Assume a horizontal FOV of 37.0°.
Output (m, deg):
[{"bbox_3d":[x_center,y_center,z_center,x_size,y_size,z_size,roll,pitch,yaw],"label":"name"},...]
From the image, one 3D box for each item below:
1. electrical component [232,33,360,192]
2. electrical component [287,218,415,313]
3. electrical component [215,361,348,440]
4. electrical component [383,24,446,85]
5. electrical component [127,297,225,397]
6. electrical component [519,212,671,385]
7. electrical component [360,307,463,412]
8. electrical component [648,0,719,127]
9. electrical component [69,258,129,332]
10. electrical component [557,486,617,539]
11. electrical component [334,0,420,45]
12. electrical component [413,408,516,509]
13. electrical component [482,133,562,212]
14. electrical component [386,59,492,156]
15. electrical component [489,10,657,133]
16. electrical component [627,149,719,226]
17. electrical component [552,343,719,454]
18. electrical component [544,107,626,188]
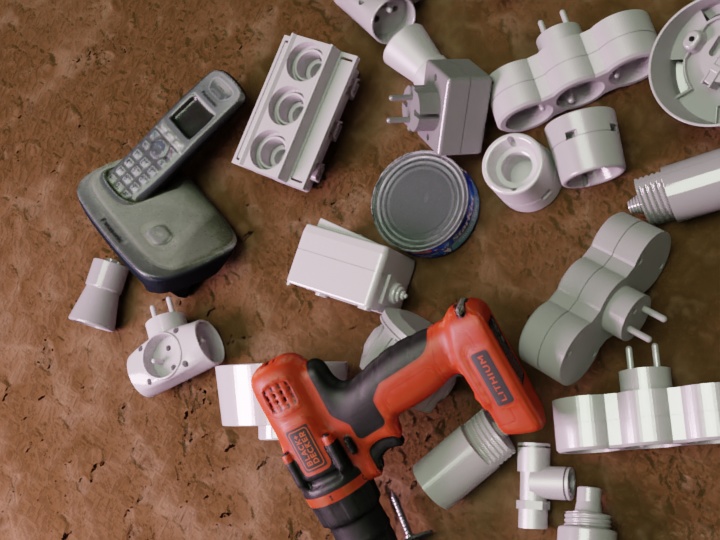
[{"bbox_3d":[-0.050,-0.134,0.939,0.079,0.063,0.121,22,89,28],"label":"electrical component"},{"bbox_3d":[0.000,0.000,0.887,0.096,0.062,0.061,17,87,28],"label":"electrical component"},{"bbox_3d":[-0.063,0.107,0.872,0.108,0.108,0.060,-5,83,25],"label":"electrical component"},{"bbox_3d":[0.056,-0.170,0.908,0.044,0.044,0.065,-45,69,11],"label":"electrical component"},{"bbox_3d":[-0.170,0.063,0.966,0.077,0.044,0.079,-27,69,19],"label":"electrical component"},{"bbox_3d":[0.184,0.027,0.776,0.074,0.052,0.138,31,74,35],"label":"electrical component"},{"bbox_3d":[0.042,0.069,0.843,0.080,0.080,0.051,40,103,27],"label":"electrical component"},{"bbox_3d":[0.267,-0.151,0.781,0.099,0.064,0.099,1,91,38],"label":"electrical component"},{"bbox_3d":[-0.243,0.021,1.013,0.044,0.044,0.065,12,80,27],"label":"electrical component"},{"bbox_3d":[0.165,0.189,0.778,0.048,0.048,0.062,-2,72,26],"label":"electrical component"},{"bbox_3d":[0.026,-0.240,0.931,0.079,0.044,0.077,-31,47,-8],"label":"electrical component"},{"bbox_3d":[0.085,0.142,0.826,0.081,0.043,0.043,-42,65,12],"label":"electrical component"},{"bbox_3d":[0.127,-0.078,0.850,0.055,0.047,0.055,-6,77,25],"label":"electrical component"},{"bbox_3d":[0.058,-0.130,0.861,0.047,0.077,0.065,-124,34,-54],"label":"electrical component"},{"bbox_3d":[0.162,-0.170,0.849,0.138,0.052,0.073,-23,71,20],"label":"electrical component"},{"bbox_3d":[0.238,-0.058,0.794,0.081,0.043,0.043,-18,72,22],"label":"electrical component"},{"bbox_3d":[0.206,0.090,0.773,0.138,0.052,0.073,-9,75,24],"label":"electrical component"},{"bbox_3d":[0.174,-0.093,0.827,0.055,0.055,0.047,-17,76,22],"label":"electrical component"}]
